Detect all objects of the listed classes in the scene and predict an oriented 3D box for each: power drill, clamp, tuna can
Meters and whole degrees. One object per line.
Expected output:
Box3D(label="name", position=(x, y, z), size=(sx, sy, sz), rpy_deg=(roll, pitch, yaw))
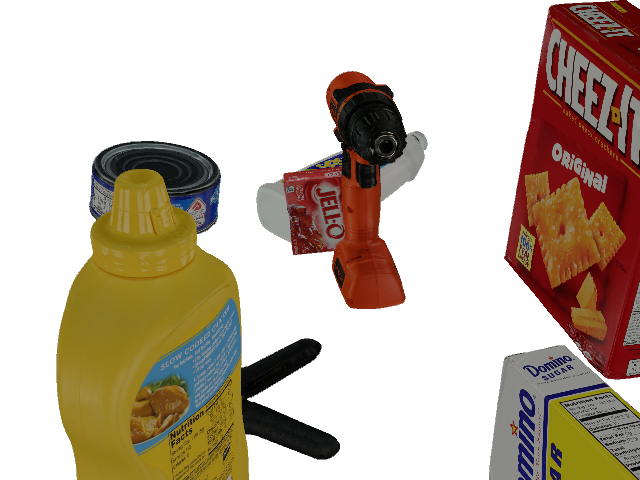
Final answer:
Box3D(label="power drill", position=(0.042, -0.040, 0.912), size=(0.057, 0.188, 0.184), rpy_deg=(-3, 21, -5))
Box3D(label="clamp", position=(-0.069, 0.127, 0.895), size=(0.171, 0.039, 0.120), rpy_deg=(6, 37, -4))
Box3D(label="tuna can", position=(-0.109, -0.035, 0.708), size=(0.086, 0.034, 0.086), rpy_deg=(7, 27, -4))

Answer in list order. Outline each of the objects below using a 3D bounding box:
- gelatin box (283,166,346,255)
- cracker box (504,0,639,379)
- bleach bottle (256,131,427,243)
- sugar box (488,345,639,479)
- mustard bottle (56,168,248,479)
Box3D(label="gelatin box", position=(0.002, -0.031, 1.116), size=(0.073, 0.089, 0.030), rpy_deg=(-6, 29, 2))
Box3D(label="cracker box", position=(0.203, -0.036, 0.740), size=(0.072, 0.214, 0.164), rpy_deg=(-7, 34, -16))
Box3D(label="bleach bottle", position=(0.041, -0.080, 1.341), size=(0.103, 0.068, 0.250), rpy_deg=(26, 44, 34))
Box3D(label="sugar box", position=(0.145, 0.135, 0.518), size=(0.048, 0.093, 0.176), rpy_deg=(-9, 27, -23))
Box3D(label="mustard bottle", position=(-0.069, 0.060, 0.449), size=(0.058, 0.192, 0.096), rpy_deg=(16, 33, 25))
